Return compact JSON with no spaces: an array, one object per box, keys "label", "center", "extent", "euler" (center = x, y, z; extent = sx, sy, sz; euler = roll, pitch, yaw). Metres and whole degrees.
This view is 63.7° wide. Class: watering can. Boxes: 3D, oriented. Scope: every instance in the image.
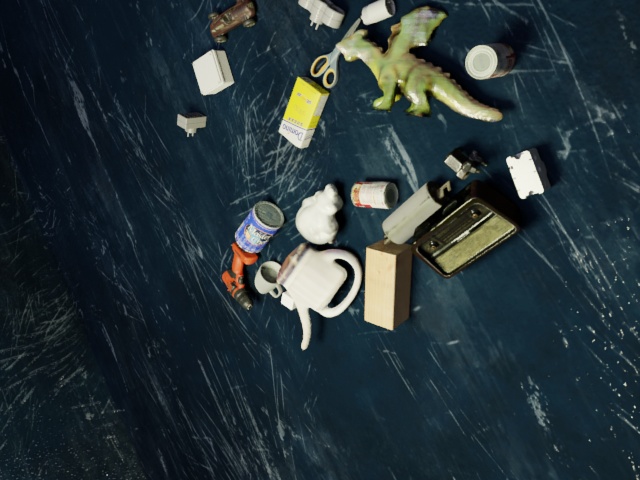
[{"label":"watering can","center":[-0.029,0.150,1.488],"extent":[0.224,0.105,0.343],"euler":[36,112,2]}]

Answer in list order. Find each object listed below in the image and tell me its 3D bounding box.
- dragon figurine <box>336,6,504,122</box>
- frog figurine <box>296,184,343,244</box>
[{"label":"dragon figurine","center":[0.219,-0.398,1.149],"extent":[0.412,0.123,0.240],"euler":[13,104,28]},{"label":"frog figurine","center":[0.004,-0.071,1.417],"extent":[0.140,0.123,0.156],"euler":[62,147,32]}]
